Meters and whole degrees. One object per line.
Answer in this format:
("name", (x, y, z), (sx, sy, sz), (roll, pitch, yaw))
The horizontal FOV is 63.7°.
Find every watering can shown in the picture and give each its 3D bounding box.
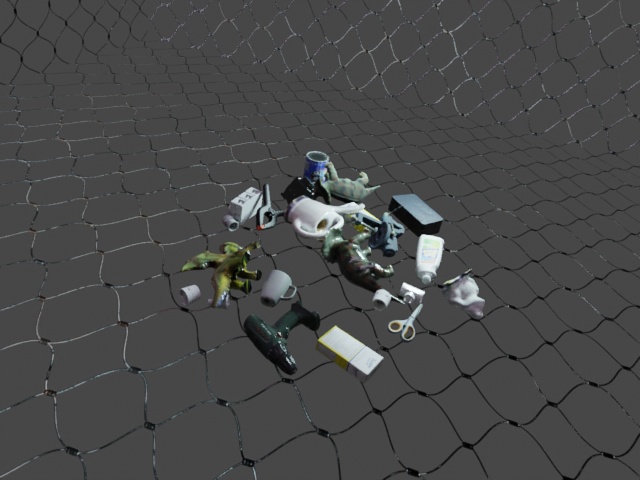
("watering can", (0.006, -0.103, 2.049), (0.226, 0.101, 0.353), (29, 40, 27))

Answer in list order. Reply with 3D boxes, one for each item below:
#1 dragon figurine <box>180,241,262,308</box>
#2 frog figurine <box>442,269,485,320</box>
("dragon figurine", (-0.332, 0.099, 1.655), (0.242, 0.120, 0.417), (0, 22, 20))
("frog figurine", (0.503, 0.200, 1.776), (0.138, 0.121, 0.160), (-18, 78, -49))
